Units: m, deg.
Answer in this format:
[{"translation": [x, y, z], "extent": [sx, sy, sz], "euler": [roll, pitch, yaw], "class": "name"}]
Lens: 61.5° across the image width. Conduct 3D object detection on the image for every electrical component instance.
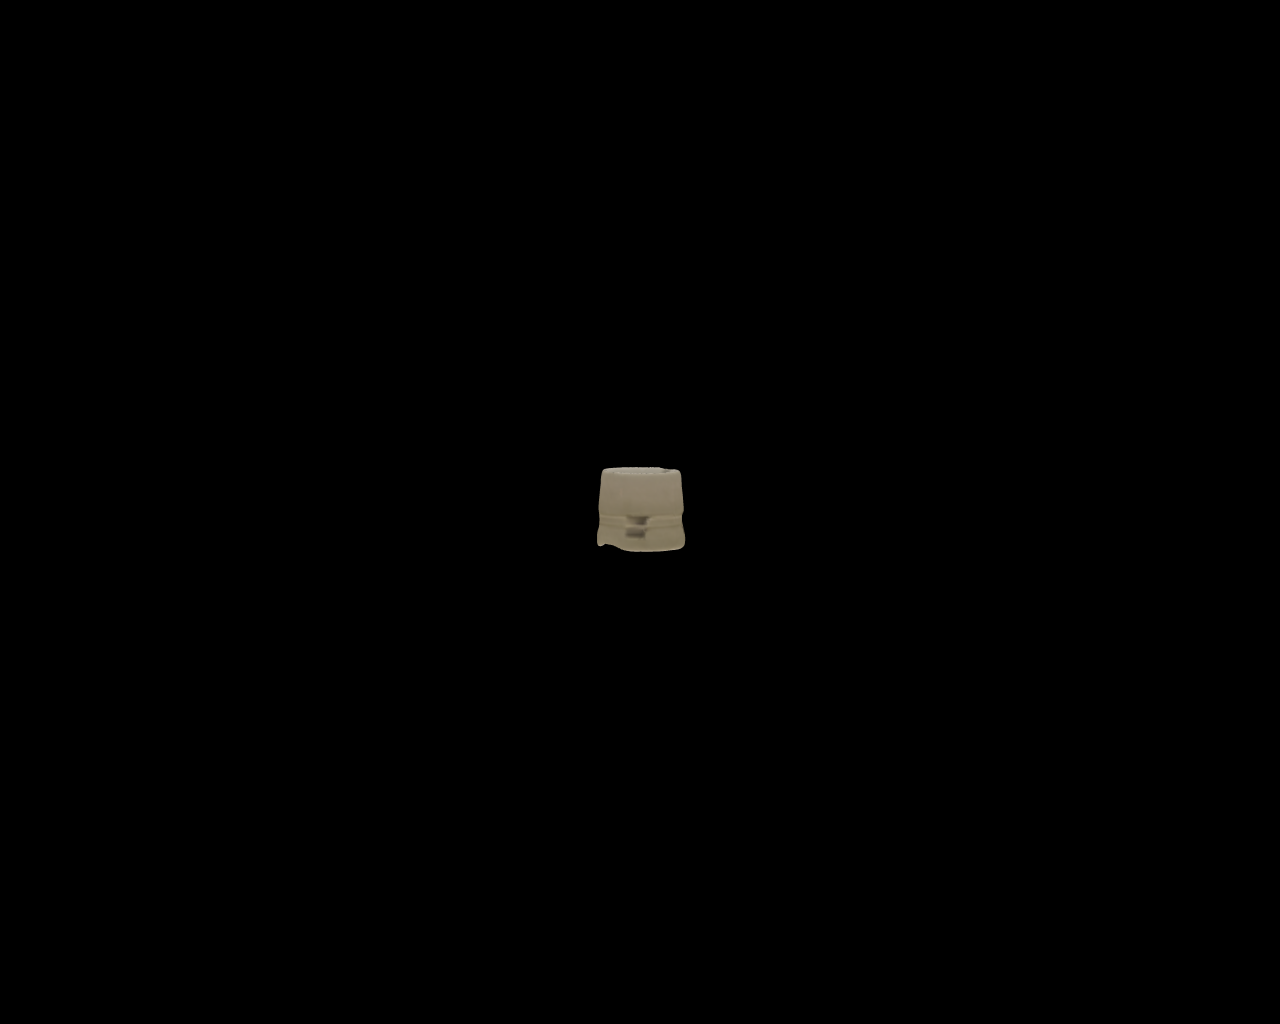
[{"translation": [0.001, -0.003, 0.650], "extent": [0.055, 0.047, 0.055], "euler": [0, 7, 0], "class": "electrical component"}]
